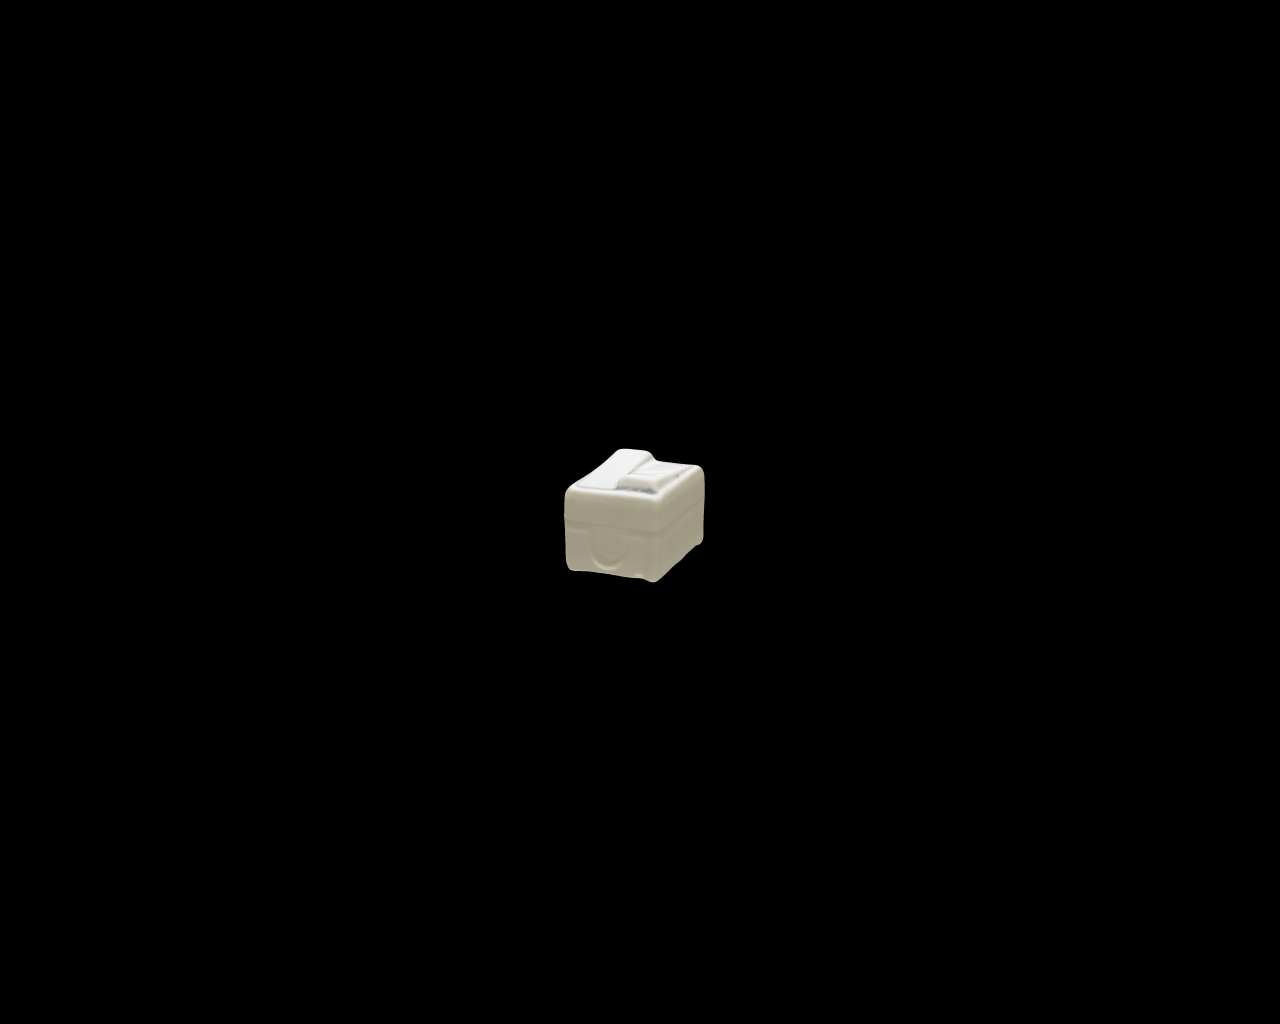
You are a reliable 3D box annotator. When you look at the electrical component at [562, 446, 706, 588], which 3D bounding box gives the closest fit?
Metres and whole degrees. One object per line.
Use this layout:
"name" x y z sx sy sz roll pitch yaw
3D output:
"electrical component" 0.001 -0.003 0.650 0.062 0.061 0.096 8 20 22
